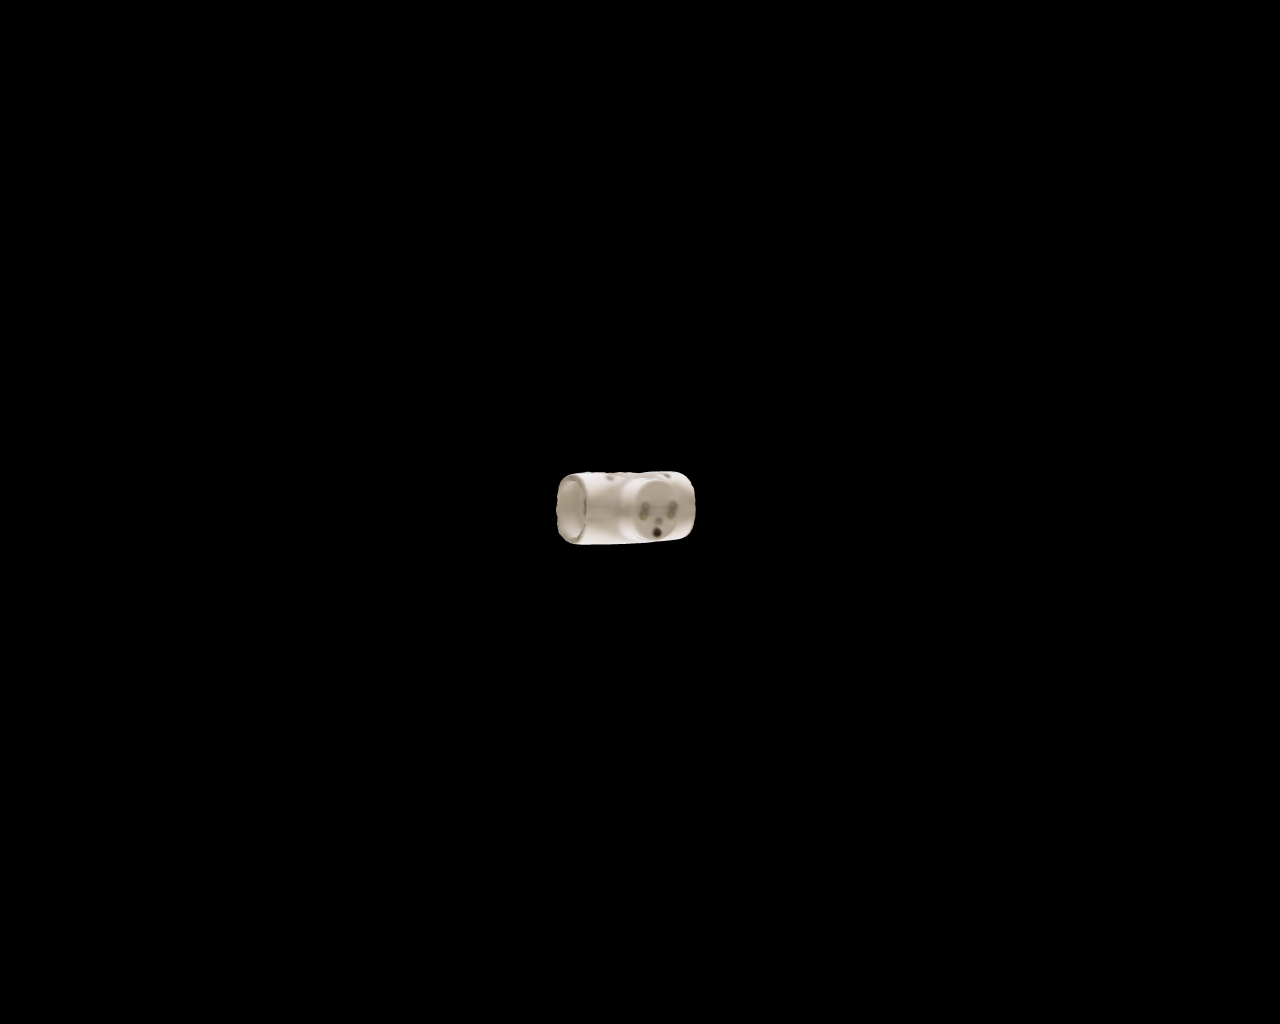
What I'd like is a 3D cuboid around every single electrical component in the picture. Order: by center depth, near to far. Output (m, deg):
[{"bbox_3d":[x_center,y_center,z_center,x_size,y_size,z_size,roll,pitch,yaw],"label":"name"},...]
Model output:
[{"bbox_3d":[0.001,-0.003,0.650,0.077,0.044,0.079,-2,4,-31],"label":"electrical component"}]
